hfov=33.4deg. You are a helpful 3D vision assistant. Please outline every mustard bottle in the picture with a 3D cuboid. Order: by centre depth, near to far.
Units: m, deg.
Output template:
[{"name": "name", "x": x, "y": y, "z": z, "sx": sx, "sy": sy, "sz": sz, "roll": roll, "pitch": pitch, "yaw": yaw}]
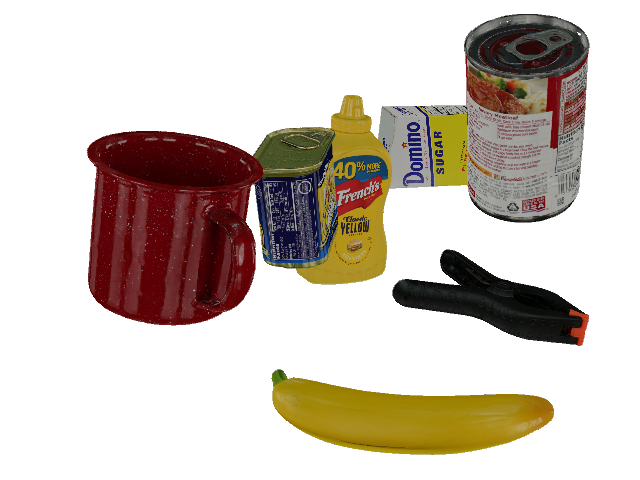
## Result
[{"name": "mustard bottle", "x": 0.027, "y": -0.053, "z": 1.096, "sx": 0.096, "sy": 0.192, "sz": 0.058, "roll": -5, "pitch": 20, "yaw": -25}]

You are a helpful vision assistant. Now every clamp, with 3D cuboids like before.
[{"name": "clamp", "x": 0.162, "y": 0.051, "z": 0.981, "sx": 0.172, "sy": 0.039, "sz": 0.120, "roll": 18, "pitch": 30, "yaw": 16}]

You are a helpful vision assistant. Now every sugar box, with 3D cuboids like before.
[{"name": "sugar box", "x": 0.155, "y": -0.113, "z": 1.275, "sx": 0.176, "sy": 0.093, "sz": 0.048, "roll": -5, "pitch": 27, "yaw": -21}]

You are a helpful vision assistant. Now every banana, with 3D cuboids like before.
[{"name": "banana", "x": 0.048, "y": 0.110, "z": 0.692, "sx": 0.198, "sy": 0.037, "sz": 0.069, "roll": 6, "pitch": 31, "yaw": 20}]

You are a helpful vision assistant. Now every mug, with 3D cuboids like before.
[{"name": "mug", "x": -0.074, "y": -0.002, "z": 0.571, "sx": 0.093, "sy": 0.081, "sz": 0.117, "roll": -12, "pitch": 30, "yaw": -43}]

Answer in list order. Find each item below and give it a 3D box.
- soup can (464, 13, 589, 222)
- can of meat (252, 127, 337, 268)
[{"name": "soup can", "x": 0.118, "y": -0.070, "z": 0.617, "sx": 0.068, "sy": 0.102, "sz": 0.068, "roll": -5, "pitch": 39, "yaw": 4}, {"name": "can of meat", "x": -0.018, "y": -0.035, "z": 0.848, "sx": 0.057, "sy": 0.084, "sz": 0.102, "roll": -1, "pitch": 23, "yaw": 11}]
